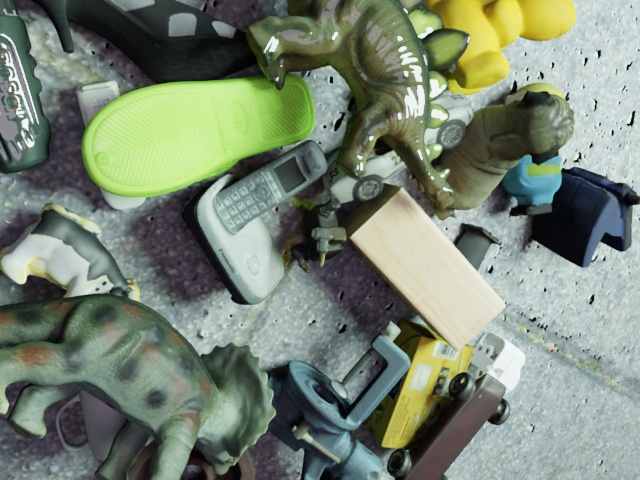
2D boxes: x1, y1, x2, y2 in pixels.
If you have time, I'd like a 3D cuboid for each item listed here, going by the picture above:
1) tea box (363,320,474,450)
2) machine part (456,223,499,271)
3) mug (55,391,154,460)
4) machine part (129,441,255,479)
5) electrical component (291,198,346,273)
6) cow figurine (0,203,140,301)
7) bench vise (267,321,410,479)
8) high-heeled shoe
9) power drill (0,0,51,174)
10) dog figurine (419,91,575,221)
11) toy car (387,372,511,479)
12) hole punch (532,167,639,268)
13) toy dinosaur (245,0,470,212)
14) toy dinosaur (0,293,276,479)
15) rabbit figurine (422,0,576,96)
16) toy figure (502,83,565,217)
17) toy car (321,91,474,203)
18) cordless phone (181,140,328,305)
[{"bbox_3d":[0.140,0.211,0.774,0.098,0.068,0.169,18,97,-23],"label":"tea box"},{"bbox_3d":[0.208,0.046,0.778,0.084,0.039,0.138,20,97,-14],"label":"machine part"},{"bbox_3d":[-0.252,0.191,0.628,0.110,0.081,0.107,-16,97,-13],"label":"mug"},{"bbox_3d":[-0.172,0.302,0.691,0.179,0.056,0.179,-4,103,-19],"label":"machine part"},{"bbox_3d":[-0.002,-0.002,0.662,0.045,0.102,0.078,-10,83,-24],"label":"electrical component"},{"bbox_3d":[-0.255,0.039,0.596,0.167,0.068,0.098,44,80,-24],"label":"cow figurine"},{"bbox_3d":[0.038,0.215,0.689,0.224,0.129,0.240,40,95,11],"label":"bench vise"},{"bbox_3d":[-0.182,-0.249,0.568,0.249,0.086,0.145,-8,73,-36],"label":"high-heeled shoe"},{"bbox_3d":[-0.378,-0.160,0.503,0.207,0.086,0.231,-24,112,-21],"label":"power drill"},{"bbox_3d":[0.212,-0.094,0.663,0.121,0.191,0.172,-5,106,-18],"label":"dog figurine"},{"bbox_3d":[0.175,0.264,0.733,0.089,0.053,0.202,35,94,-14],"label":"toy car"},{"bbox_3d":[0.372,-0.034,0.771,0.092,0.142,0.115,-22,120,-10],"label":"hole punch"},{"bbox_3d":[0.024,-0.227,0.556,0.198,0.105,0.471,-38,104,-1],"label":"toy dinosaur"},{"bbox_3d":[-0.198,0.132,0.546,0.404,0.131,0.192,46,51,-22],"label":"toy dinosaur"},{"bbox_3d":[0.222,-0.271,0.666,0.173,0.122,0.162,-17,86,5],"label":"rabbit figurine"},{"bbox_3d":[0.295,-0.124,0.746,0.089,0.082,0.180,-12,99,-37],"label":"toy figure"},{"bbox_3d":[0.092,-0.115,0.655,0.202,0.074,0.056,-34,128,8],"label":"toy car"},{"bbox_3d":[-0.057,-0.025,0.643,0.184,0.089,0.146,-33,111,-14],"label":"cordless phone"}]
